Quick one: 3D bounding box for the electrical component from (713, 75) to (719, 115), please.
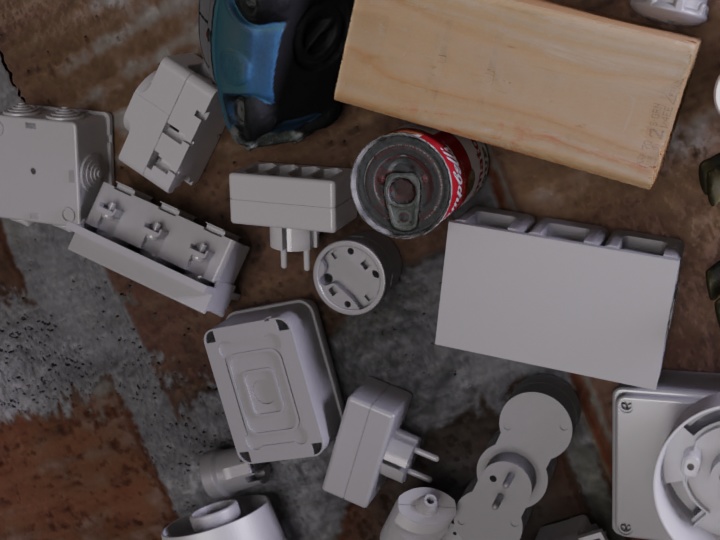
[{"bbox_3d":[0.241,-0.110,0.658,0.045,0.055,0.045,6,106,19],"label":"electrical component"}]

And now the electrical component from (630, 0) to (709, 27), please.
[{"bbox_3d":[0.196,-0.183,0.662,0.048,0.048,0.062,17,104,16],"label":"electrical component"}]

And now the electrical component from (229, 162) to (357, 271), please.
[{"bbox_3d":[-0.048,-0.036,0.794,0.083,0.047,0.075,6,109,20],"label":"electrical component"}]

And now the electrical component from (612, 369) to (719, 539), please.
[{"bbox_3d":[0.229,0.127,0.728,0.109,0.056,0.108,2,105,20],"label":"electrical component"}]

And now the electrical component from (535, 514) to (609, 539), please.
[{"bbox_3d":[0.167,0.246,0.782,0.079,0.063,0.121,-24,95,25],"label":"electrical component"}]

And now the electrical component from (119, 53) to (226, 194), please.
[{"bbox_3d":[-0.138,-0.112,0.805,0.056,0.050,0.089,34,114,9],"label":"electrical component"}]

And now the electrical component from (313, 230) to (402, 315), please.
[{"bbox_3d":[0.000,0.000,0.786,0.055,0.047,0.055,6,107,19],"label":"electrical component"}]

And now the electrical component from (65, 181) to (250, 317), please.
[{"bbox_3d":[-0.152,-0.018,0.829,0.121,0.079,0.063,24,89,13],"label":"electrical component"}]

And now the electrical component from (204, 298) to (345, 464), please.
[{"bbox_3d":[-0.062,0.084,0.828,0.078,0.057,0.113,-11,100,23],"label":"electrical component"}]

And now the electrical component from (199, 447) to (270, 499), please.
[{"bbox_3d":[-0.101,0.162,0.875,0.046,0.040,0.040,-18,98,19],"label":"electrical component"}]

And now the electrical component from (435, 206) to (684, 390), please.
[{"bbox_3d":[0.135,0.015,0.730,0.150,0.062,0.089,11,108,18],"label":"electrical component"}]

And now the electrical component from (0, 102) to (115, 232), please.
[{"bbox_3d":[-0.247,-0.082,0.856,0.100,0.048,0.099,8,107,19],"label":"electrical component"}]

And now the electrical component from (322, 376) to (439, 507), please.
[{"bbox_3d":[0.023,0.137,0.815,0.076,0.047,0.083,21,111,14],"label":"electrical component"}]

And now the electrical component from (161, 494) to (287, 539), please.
[{"bbox_3d":[-0.108,0.221,0.864,0.099,0.099,0.064,-16,93,24],"label":"electrical component"}]

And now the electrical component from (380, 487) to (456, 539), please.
[{"bbox_3d":[0.044,0.188,0.804,0.043,0.043,0.081,32,145,10],"label":"electrical component"}]

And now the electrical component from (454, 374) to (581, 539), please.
[{"bbox_3d":[0.109,0.147,0.770,0.052,0.074,0.138,27,113,12],"label":"electrical component"}]

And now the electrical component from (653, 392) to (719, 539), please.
[{"bbox_3d":[0.232,0.126,0.658,0.099,0.064,0.099,6,107,20],"label":"electrical component"}]
